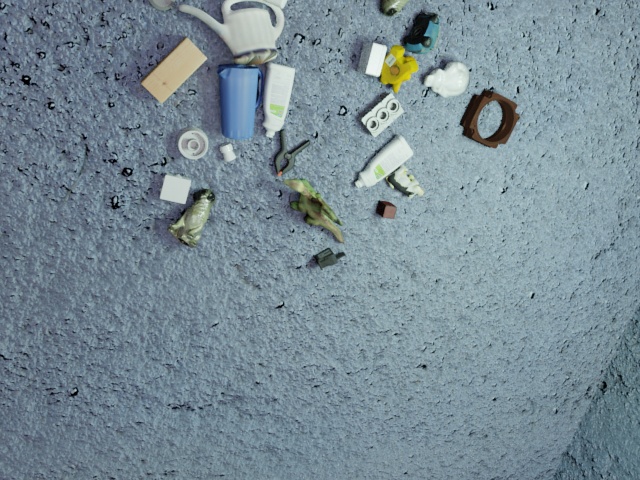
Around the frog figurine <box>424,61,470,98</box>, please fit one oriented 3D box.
[{"bbox_3d":[0.480,-0.607,1.940,0.160,0.125,0.134,-2,130,-29],"label":"frog figurine"}]

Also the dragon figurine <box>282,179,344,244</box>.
[{"bbox_3d":[0.006,-0.096,1.900,0.122,0.245,0.405,-47,114,-2],"label":"dragon figurine"}]

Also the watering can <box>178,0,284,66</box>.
[{"bbox_3d":[-0.267,-0.673,1.658,0.350,0.104,0.223,-17,99,-26],"label":"watering can"}]
